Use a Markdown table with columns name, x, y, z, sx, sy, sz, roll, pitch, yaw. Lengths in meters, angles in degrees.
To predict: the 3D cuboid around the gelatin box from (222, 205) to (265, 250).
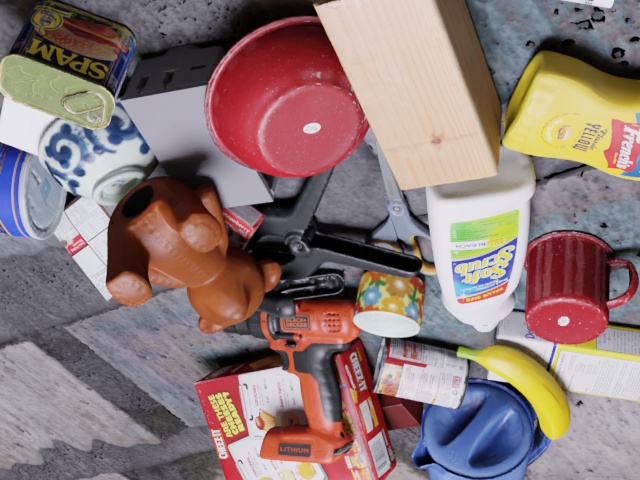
| name | x | y | z | sx | sy | sz | roll | pitch | yaw |
| --- | --- | --- | --- | --- | --- | --- | --- | --- | --- |
| gelatin box | -0.110 | -0.022 | 1.092 | 0.089 | 0.030 | 0.073 | 36 | 135 | 1 |

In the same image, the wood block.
| name | x | y | z | sx | sy | sz | roll | pitch | yaw |
| --- | --- | --- | --- | --- | --- | --- | --- | --- | --- |
| wood block | 0.078 | -0.146 | 0.869 | 0.091 | 0.090 | 0.206 | -8 | 137 | 22 |

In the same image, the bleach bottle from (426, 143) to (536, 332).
| name | x | y | z | sx | sy | sz | roll | pitch | yaw |
| --- | --- | --- | --- | --- | --- | --- | --- | --- | --- |
| bleach bottle | 0.165 | 0.013 | 1.062 | 0.102 | 0.068 | 0.251 | -10 | 142 | 6 |

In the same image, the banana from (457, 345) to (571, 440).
| name | x | y | z | sx | sy | sz | roll | pitch | yaw |
| --- | --- | --- | --- | --- | --- | --- | --- | --- | --- |
| banana | 0.235 | 0.167 | 1.185 | 0.197 | 0.037 | 0.070 | 44 | 154 | -30 |

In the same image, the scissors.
| name | x | y | z | sx | sy | sz | roll | pitch | yaw |
| --- | --- | --- | --- | --- | --- | --- | --- | --- | --- |
| scissors | 0.064 | -0.026 | 1.077 | 0.096 | 0.016 | 0.201 | -13 | 135 | 28 |

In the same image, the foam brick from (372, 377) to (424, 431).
| name | x | y | z | sx | sy | sz | roll | pitch | yaw |
| --- | --- | --- | --- | --- | --- | --- | --- | --- | --- |
| foam brick | 0.083 | 0.201 | 1.321 | 0.078 | 0.051 | 0.053 | -14 | 133 | 29 |

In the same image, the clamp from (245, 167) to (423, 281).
| name | x | y | z | sx | sy | sz | roll | pitch | yaw |
| --- | --- | --- | --- | --- | --- | --- | --- | --- | --- |
| clamp | -0.007 | 0.001 | 1.100 | 0.210 | 0.036 | 0.164 | -25 | 115 | 39 |

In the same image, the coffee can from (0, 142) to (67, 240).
| name | x | y | z | sx | sy | sz | roll | pitch | yaw |
| --- | --- | --- | --- | --- | --- | --- | --- | --- | --- |
| coffee can | -0.341 | -0.057 | 1.077 | 0.140 | 0.102 | 0.103 | 5 | 141 | 9 |

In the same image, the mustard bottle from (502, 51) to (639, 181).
| name | x | y | z | sx | sy | sz | roll | pitch | yaw |
| --- | --- | --- | --- | --- | --- | --- | --- | --- | --- |
| mustard bottle | 0.259 | -0.095 | 0.908 | 0.191 | 0.058 | 0.096 | 15 | 140 | -4 |

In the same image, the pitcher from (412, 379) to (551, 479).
| name | x | y | z | sx | sy | sz | roll | pitch | yaw |
| --- | --- | --- | --- | --- | --- | --- | --- | --- | --- |
| pitcher | 0.207 | 0.286 | 1.344 | 0.149 | 0.145 | 0.243 | 14 | 147 | 17 |

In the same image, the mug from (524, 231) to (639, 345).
| name | x | y | z | sx | sy | sz | roll | pitch | yaw |
| --- | --- | --- | --- | --- | --- | --- | --- | --- | --- |
| mug | 0.259 | 0.049 | 1.065 | 0.117 | 0.081 | 0.093 | -9 | 137 | 25 |

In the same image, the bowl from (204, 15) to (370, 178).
| name | x | y | z | sx | sy | sz | roll | pitch | yaw |
| --- | --- | --- | --- | --- | --- | --- | --- | --- | --- |
| bowl | -0.015 | -0.108 | 0.915 | 0.162 | 0.055 | 0.162 | -11 | 132 | -12 |

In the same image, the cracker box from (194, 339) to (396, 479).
| name | x | y | z | sx | sy | sz | roll | pitch | yaw |
| --- | --- | --- | --- | --- | --- | --- | --- | --- | --- |
| cracker box | -0.029 | 0.222 | 1.302 | 0.214 | 0.072 | 0.164 | -15 | 96 | 30 |

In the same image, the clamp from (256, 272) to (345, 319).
| name | x | y | z | sx | sy | sz | roll | pitch | yaw |
| --- | --- | --- | --- | --- | --- | --- | --- | --- | --- |
| clamp | -0.061 | 0.057 | 1.172 | 0.172 | 0.039 | 0.120 | 4 | -171 | 38 |

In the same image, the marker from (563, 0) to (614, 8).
| name | x | y | z | sx | sy | sz | roll | pitch | yaw |
| --- | --- | --- | --- | --- | --- | --- | --- | --- | --- |
| marker | 0.169 | -0.200 | 0.835 | 0.121 | 0.020 | 0.020 | 9 | 141 | 4 |

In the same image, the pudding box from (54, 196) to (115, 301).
| name | x | y | z | sx | sy | sz | roll | pitch | yaw |
| --- | --- | --- | --- | --- | --- | --- | --- | --- | --- |
| pudding box | -0.226 | 0.000 | 1.136 | 0.090 | 0.039 | 0.113 | -30 | 102 | 39 |

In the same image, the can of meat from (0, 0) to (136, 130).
| name | x | y | z | sx | sy | sz | roll | pitch | yaw |
| --- | --- | --- | --- | --- | --- | --- | --- | --- | --- |
| can of meat | -0.220 | -0.156 | 0.939 | 0.102 | 0.084 | 0.058 | 20 | 140 | -9 |

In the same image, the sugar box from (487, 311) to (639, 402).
| name | x | y | z | sx | sy | sz | roll | pitch | yaw |
| --- | --- | --- | --- | --- | --- | --- | --- | --- | --- |
| sugar box | 0.280 | 0.129 | 1.187 | 0.176 | 0.048 | 0.093 | 10 | 142 | 8 |

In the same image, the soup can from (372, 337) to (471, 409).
| name | x | y | z | sx | sy | sz | roll | pitch | yaw |
| --- | --- | --- | --- | --- | --- | --- | --- | --- | --- |
| soup can | 0.117 | 0.154 | 1.242 | 0.102 | 0.068 | 0.068 | 12 | 141 | -1 |

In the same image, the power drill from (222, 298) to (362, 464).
| name | x | y | z | sx | sy | sz | roll | pitch | yaw |
| --- | --- | --- | --- | --- | --- | --- | --- | --- | --- |
| power drill | -0.036 | 0.155 | 1.214 | 0.185 | 0.057 | 0.188 | -1 | 97 | 28 |
